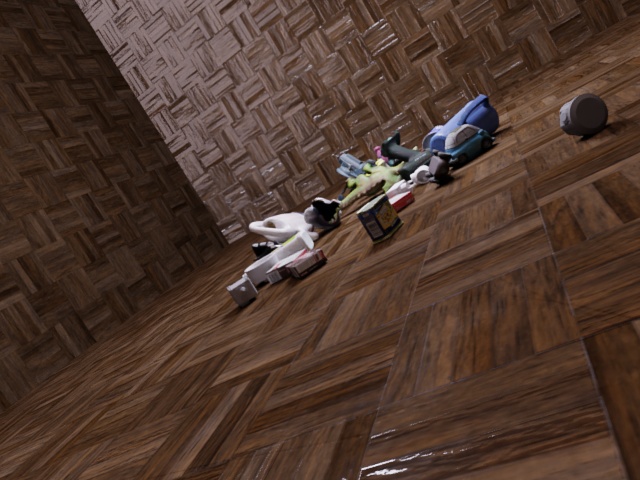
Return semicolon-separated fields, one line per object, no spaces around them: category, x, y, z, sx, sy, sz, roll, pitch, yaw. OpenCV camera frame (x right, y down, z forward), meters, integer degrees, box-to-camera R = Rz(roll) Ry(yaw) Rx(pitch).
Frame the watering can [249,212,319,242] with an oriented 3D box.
watering can;-0.099;-0.039;1.917;0.348;0.103;0.226;8;14;34

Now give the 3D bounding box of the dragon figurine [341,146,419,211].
dragon figurine;0.209;-0.200;1.872;0.414;0.121;0.243;-43;18;-15

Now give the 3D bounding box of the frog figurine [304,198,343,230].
frog figurine;0.006;-0.093;1.840;0.138;0.123;0.158;-19;0;-18
